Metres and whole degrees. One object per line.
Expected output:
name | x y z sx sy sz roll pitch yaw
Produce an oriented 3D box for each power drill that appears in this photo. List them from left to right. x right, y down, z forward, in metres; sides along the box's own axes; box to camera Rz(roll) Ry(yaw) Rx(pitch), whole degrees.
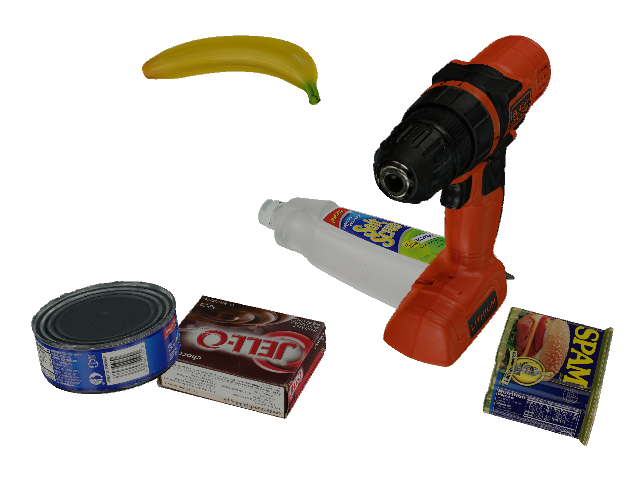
power drill | 0.082 -0.016 0.657 0.057 0.188 0.184 23 39 24

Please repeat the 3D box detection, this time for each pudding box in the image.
pudding box | -0.062 0.091 0.851 0.114 0.039 0.090 9 30 17

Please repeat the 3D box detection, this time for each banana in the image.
banana | -0.083 -0.181 1.083 0.198 0.037 0.069 10 44 20

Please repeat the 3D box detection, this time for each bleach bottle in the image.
bleach bottle | 0.041 0.011 1.050 0.251 0.068 0.102 20 28 30

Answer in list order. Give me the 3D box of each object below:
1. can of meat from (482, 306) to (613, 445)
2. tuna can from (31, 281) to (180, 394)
can of meat | 0.183 0.105 0.856 0.084 0.057 0.102 14 40 14
tuna can | -0.128 0.058 0.642 0.086 0.034 0.086 -4 23 2
